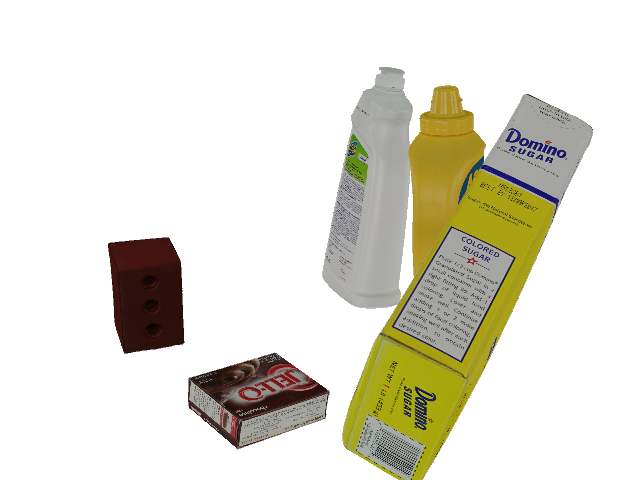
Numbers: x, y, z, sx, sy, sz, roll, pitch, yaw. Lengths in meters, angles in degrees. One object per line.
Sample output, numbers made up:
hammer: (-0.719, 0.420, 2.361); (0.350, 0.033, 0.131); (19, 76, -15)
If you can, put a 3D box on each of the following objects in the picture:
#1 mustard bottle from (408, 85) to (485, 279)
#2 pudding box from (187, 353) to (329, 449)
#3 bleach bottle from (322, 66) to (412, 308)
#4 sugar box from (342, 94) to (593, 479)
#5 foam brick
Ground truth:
mustard bottle: (0.100, -0.025, 0.833); (0.058, 0.192, 0.096); (4, 19, 22)
pudding box: (-0.062, 0.157, 1.061); (0.113, 0.039, 0.090); (-15, 29, -37)
bleach bottle: (0.061, -0.060, 1.158); (0.068, 0.251, 0.103); (-2, 22, -28)
sugar box: (0.072, 0.019, 0.498); (0.048, 0.093, 0.176); (28, 51, 12)
foam brick: (-0.143, 0.044, 0.878); (0.053, 0.078, 0.051); (-8, 26, -16)
